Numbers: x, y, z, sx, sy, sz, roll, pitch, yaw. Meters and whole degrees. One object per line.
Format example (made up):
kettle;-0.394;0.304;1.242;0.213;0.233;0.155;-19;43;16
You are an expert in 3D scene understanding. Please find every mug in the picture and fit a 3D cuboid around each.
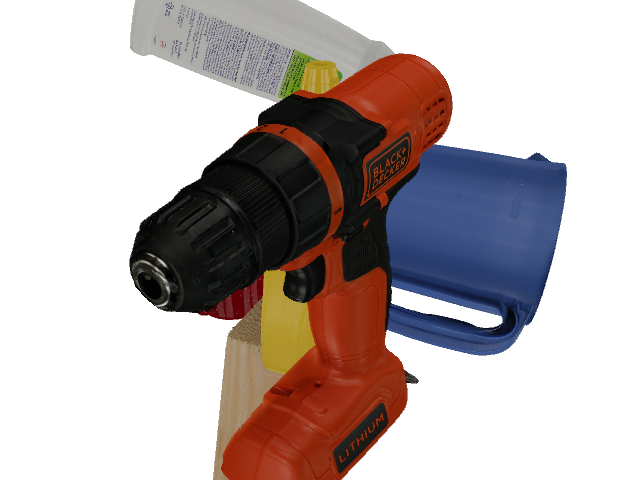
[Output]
mug;-0.109;0.043;1.221;0.093;0.081;0.117;14;35;25

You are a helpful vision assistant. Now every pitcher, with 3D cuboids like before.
pitcher;0.066;-0.012;0.856;0.243;0.145;0.149;12;16;5

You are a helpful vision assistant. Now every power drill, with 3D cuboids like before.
power drill;-0.007;0.029;0.464;0.057;0.188;0.184;25;42;28

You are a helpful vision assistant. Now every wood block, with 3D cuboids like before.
wood block;-0.034;0.165;0.927;0.090;0.206;0.090;14;24;14

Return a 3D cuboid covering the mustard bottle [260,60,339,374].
mustard bottle;0.000;-0.016;0.664;0.058;0.192;0.096;15;28;31

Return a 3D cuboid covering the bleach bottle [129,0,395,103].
bleach bottle;-0.027;-0.148;0.869;0.251;0.068;0.103;25;-33;0
